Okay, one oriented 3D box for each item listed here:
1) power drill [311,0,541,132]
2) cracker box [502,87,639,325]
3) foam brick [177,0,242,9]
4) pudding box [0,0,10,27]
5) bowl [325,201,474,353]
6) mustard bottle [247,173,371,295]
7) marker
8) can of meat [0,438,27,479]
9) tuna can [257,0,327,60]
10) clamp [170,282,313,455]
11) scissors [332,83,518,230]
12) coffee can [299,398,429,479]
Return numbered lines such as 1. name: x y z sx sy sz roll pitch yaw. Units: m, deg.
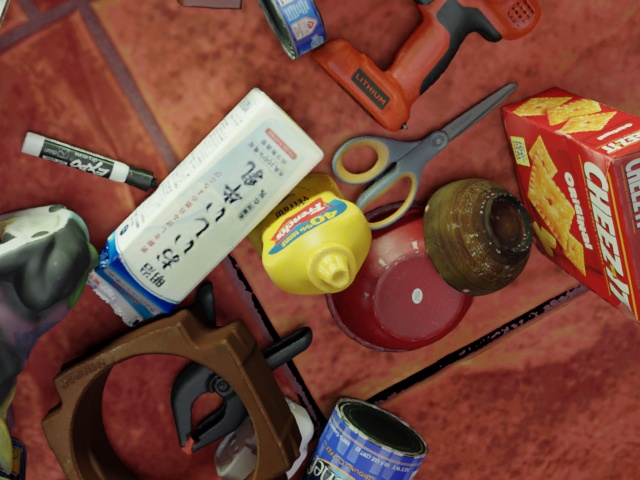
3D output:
1. power drill: 0.083 -0.204 0.947 0.188 0.057 0.184 -45 112 4
2. cracker box: 0.250 -0.035 0.960 0.072 0.214 0.164 -21 112 -7
3. foam brick: -0.091 -0.235 0.898 0.051 0.053 0.078 1 109 -13
4. pudding box: -0.307 -0.168 0.857 0.090 0.039 0.113 21 80 -20
5. bowl: 0.089 0.046 1.036 0.162 0.055 0.162 -4 109 -12
6. mustard bottle: -0.006 0.001 0.924 0.096 0.192 0.058 -30 113 -2
7. marker: -0.203 -0.068 0.947 0.121 0.020 0.020 18 104 -19
8. can of meat: -0.321 0.217 0.982 0.102 0.084 0.057 19 103 -19
9. tuna can: -0.028 -0.199 0.907 0.033 0.086 0.086 -29 113 -4
10. clamp: -0.100 0.125 1.029 0.120 0.039 0.171 35 97 -9
11. scissors: 0.091 -0.100 1.007 0.096 0.016 0.201 40 87 -11
12. coffee can: 0.032 0.245 1.065 0.102 0.103 0.140 22 102 -19
